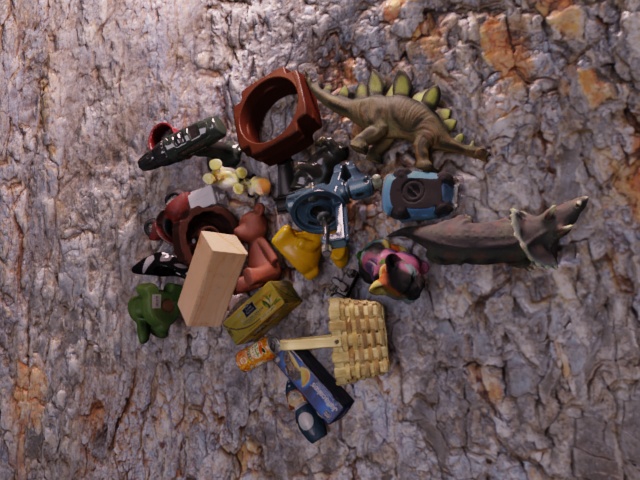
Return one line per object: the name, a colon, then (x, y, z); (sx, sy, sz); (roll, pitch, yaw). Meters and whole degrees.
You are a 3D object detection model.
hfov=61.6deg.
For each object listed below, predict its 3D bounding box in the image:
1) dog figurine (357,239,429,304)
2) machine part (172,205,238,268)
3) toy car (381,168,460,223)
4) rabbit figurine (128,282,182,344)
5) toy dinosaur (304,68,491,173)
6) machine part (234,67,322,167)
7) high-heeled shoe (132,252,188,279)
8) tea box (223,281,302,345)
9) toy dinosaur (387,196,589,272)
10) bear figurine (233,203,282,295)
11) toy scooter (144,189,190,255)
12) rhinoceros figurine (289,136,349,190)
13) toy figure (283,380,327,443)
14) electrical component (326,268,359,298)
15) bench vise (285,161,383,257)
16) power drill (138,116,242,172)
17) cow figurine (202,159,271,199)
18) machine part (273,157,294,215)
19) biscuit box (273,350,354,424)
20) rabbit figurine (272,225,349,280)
dog figurine: (0.136, 0.061, 1.099); (0.192, 0.219, 0.108); (31, 96, 24)
machine part: (-0.281, -0.001, 1.336); (0.056, 0.179, 0.179); (-14, 79, 51)
toy car: (0.217, -0.091, 1.135); (0.162, 0.103, 0.109); (0, 82, 21)
rabbit figurine: (-0.452, 0.192, 1.452); (0.170, 0.121, 0.159); (-10, 88, 43)
toy dinosaur: (0.150, -0.268, 1.187); (0.472, 0.105, 0.198); (21, 88, 17)
machine part: (-0.103, -0.295, 1.297); (0.201, 0.087, 0.201); (-24, 62, 24)
high-heeled shoe: (-0.374, 0.104, 1.399); (0.249, 0.086, 0.145); (-13, 56, 7)
tea box: (-0.138, 0.174, 1.290); (0.169, 0.098, 0.068); (-42, 71, 15)
toy dinosaur: (0.299, 0.000, 1.039); (0.405, 0.192, 0.131); (-4, 82, 25)
bear figurine: (-0.167, 0.018, 1.302); (0.120, 0.132, 0.196); (-28, 80, 49)
toy scooter: (-0.388, -0.040, 1.442); (0.184, 0.075, 0.135); (-44, 70, 20)
rhinoceros figurine: (-0.007, -0.152, 1.260); (0.112, 0.073, 0.190); (34, 90, -9)
toy figure: (-0.038, 0.391, 1.248); (0.064, 0.057, 0.154); (-26, 69, -18)
electrical component: (0.051, 0.098, 1.202); (0.045, 0.102, 0.078); (24, 89, 13)
bench vise: (0.034, -0.060, 1.134); (0.224, 0.128, 0.241); (-6, 43, 4)
power drill: (-0.311, -0.220, 1.347); (0.232, 0.207, 0.086); (-27, 69, 19)
cow figurine: (-0.203, -0.144, 1.354); (0.167, 0.098, 0.068); (18, 86, -2)
machine part: (-0.081, -0.133, 1.320); (0.084, 0.039, 0.138); (-6, 85, 31)
biscuit box: (-0.016, 0.324, 1.237); (0.203, 0.062, 0.059); (44, 106, 22)
rabbit figurine: (-0.003, -0.004, 1.233); (0.162, 0.121, 0.173); (42, 85, 20)
